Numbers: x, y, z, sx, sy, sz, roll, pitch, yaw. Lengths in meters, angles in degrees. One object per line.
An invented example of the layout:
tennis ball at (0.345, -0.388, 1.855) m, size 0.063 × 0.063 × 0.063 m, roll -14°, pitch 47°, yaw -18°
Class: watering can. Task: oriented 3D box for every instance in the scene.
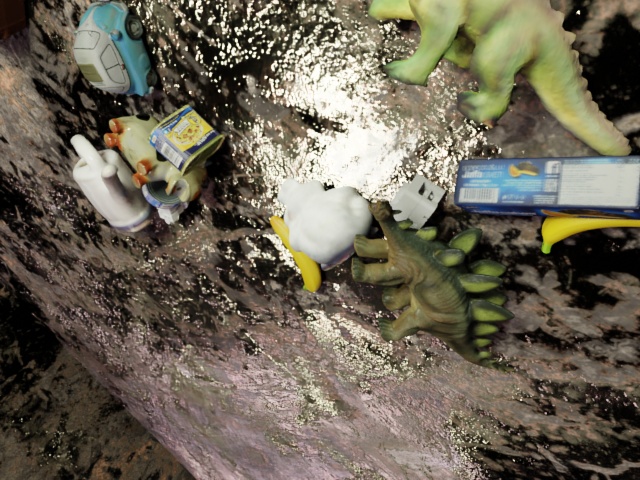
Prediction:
watering can at (-0.421, -0.105, 1.051) m, size 0.351 × 0.105 × 0.220 m, roll 31°, pitch 153°, yaw 51°

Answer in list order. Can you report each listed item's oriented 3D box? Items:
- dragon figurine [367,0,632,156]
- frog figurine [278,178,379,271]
dragon figurine at (0.185, -0.245, 0.479) m, size 0.410 × 0.125 × 0.237 m, roll 23°, pitch 136°, yaw -5°
frog figurine at (0.002, -0.041, 0.816) m, size 0.136 × 0.124 × 0.159 m, roll -39°, pitch 91°, yaw 18°
